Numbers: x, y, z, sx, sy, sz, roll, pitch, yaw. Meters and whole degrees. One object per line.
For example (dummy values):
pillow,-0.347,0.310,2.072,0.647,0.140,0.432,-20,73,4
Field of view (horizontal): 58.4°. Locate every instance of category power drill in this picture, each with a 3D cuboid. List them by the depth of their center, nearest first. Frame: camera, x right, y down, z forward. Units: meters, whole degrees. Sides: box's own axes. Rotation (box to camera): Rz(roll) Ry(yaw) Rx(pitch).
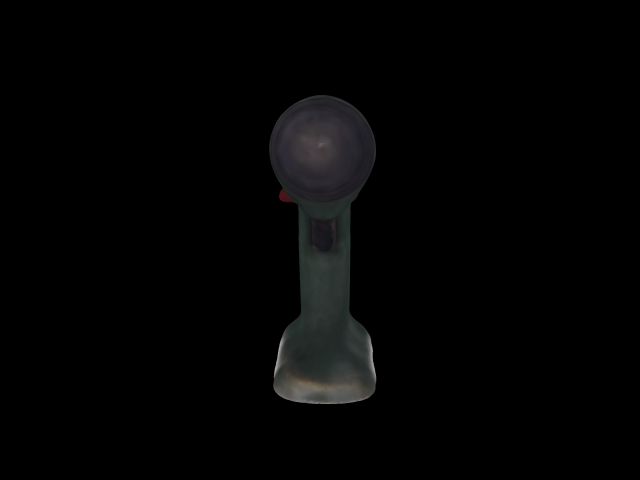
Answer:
power drill,0.004,0.001,0.400,0.075,0.208,0.229,0,21,0
